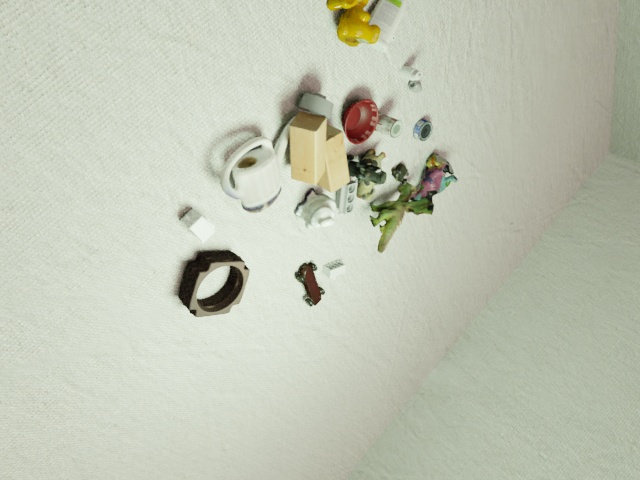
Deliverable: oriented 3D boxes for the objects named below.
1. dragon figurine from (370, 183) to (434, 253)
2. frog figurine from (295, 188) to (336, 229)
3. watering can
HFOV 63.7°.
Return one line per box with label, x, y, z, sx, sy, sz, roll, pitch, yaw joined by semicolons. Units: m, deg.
dragon figurine;0.327;-0.104;2.017;0.241;0.420;0.120;-20;124;16
frog figurine;0.005;-0.090;1.794;0.139;0.161;0.120;-41;140;-18
watering can;-0.164;-0.224;1.583;0.353;0.105;0.219;-42;140;-33
